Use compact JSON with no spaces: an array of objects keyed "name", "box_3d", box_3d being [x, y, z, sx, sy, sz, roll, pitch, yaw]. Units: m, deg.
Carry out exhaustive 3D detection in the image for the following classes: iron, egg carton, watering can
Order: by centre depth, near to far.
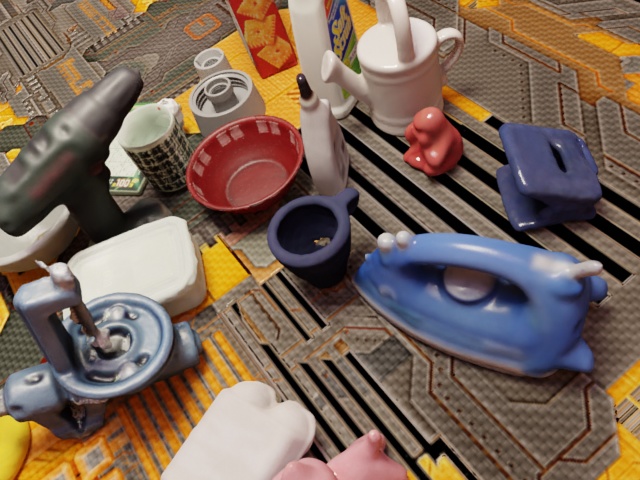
[{"name":"egg carton","box_3d":[-0.077,0.210,0.539,0.107,0.069,0.150,22,65,28]},{"name":"iron","box_3d":[0.137,0.037,0.551,0.257,0.142,0.119,11,61,23]},{"name":"watering can","box_3d":[0.090,-0.228,0.712,0.173,0.194,0.100,-35,54,-9]}]

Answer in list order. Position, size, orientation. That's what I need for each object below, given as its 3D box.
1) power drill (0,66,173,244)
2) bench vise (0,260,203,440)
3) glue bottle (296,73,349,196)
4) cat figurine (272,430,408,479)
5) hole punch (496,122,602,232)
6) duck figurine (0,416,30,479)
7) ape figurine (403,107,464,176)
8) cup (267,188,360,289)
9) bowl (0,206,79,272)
[{"name":"power drill","box_3d":[-0.269,-0.071,0.700,0.230,0.209,0.075,-44,56,-15]},{"name":"bench vise","box_3d":[-0.240,0.118,0.556,0.207,0.220,0.121,-41,55,-13]},{"name":"glue bottle","box_3d":[0.000,-0.131,0.685,0.037,0.173,0.078,0,57,16]},{"name":"cat figurine","box_3d":[0.007,0.208,0.487,0.128,0.118,0.067,-36,54,-9]},{"name":"hole punch","box_3d":[0.250,-0.078,0.628,0.101,0.091,0.108,-11,54,9]},{"name":"duck figurine","box_3d":[-0.367,0.217,0.608,0.077,0.086,0.104,-11,54,9]},{"name":"ape figurine","box_3d":[0.134,-0.124,0.692,0.076,0.092,0.078,-8,55,11]},{"name":"cup","box_3d":[0.006,0.002,0.641,0.118,0.095,0.091,-44,56,-15]},{"name":"bowl","box_3d":[-0.393,-0.018,0.783,0.167,0.075,0.167,-8,55,11]}]
